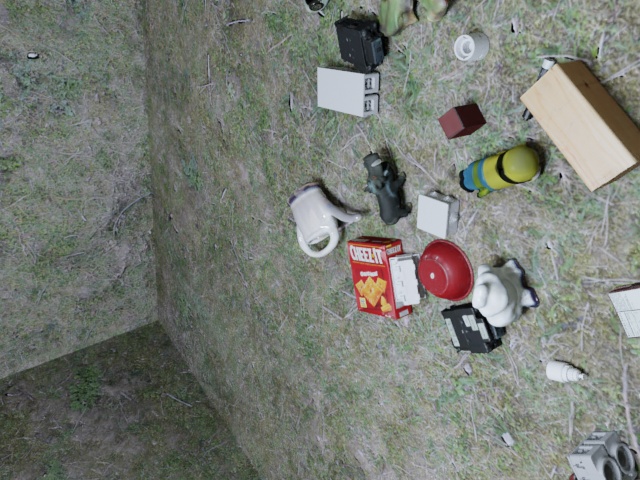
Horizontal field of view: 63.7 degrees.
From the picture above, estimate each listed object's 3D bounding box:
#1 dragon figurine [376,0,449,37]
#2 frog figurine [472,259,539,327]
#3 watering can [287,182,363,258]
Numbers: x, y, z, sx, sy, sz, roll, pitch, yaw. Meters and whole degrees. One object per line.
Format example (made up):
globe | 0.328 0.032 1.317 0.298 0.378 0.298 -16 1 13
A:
dragon figurine | 0.139 -0.582 1.165 0.415 0.123 0.237 35 139 44
frog figurine | 0.365 0.120 1.090 0.122 0.161 0.136 -2 104 56
watering can | 0.005 -0.079 1.563 0.342 0.105 0.226 -41 69 54
